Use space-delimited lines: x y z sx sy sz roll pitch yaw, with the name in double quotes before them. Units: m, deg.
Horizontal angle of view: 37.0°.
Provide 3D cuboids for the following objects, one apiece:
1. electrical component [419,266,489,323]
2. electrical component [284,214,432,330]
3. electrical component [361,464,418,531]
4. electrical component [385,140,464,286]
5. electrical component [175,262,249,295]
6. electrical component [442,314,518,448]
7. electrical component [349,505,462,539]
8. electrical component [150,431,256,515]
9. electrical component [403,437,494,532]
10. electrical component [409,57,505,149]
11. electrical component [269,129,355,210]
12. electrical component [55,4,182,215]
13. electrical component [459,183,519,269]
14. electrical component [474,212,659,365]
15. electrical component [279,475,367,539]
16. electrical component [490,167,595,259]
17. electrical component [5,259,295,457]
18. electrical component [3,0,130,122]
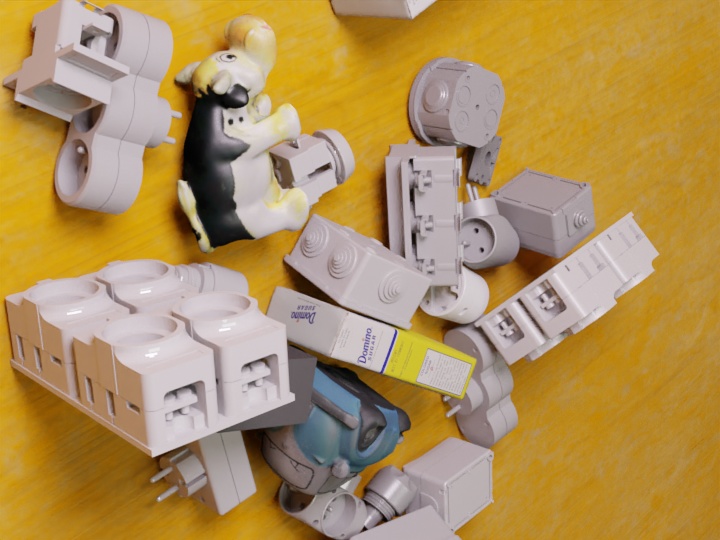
"electrical component" 0.089 0.022 1.013 0.047 0.055 0.055 22 87 -48
"electrical component" 0.000 0.000 0.893 0.100 0.100 0.048 22 100 -44
"electrical component" 0.022 0.219 1.018 0.062 0.043 0.043 -48 130 -21
"electrical component" 0.058 -0.047 0.947 0.078 0.063 0.121 -70 158 -68
"electrical component" -0.121 0.013 0.822 0.078 0.040 0.040 19 89 -44
"electrical component" 0.109 0.119 1.062 0.074 0.052 0.138 -30 122 -33
"electrical component" 0.027 0.286 1.008 0.109 0.056 0.108 -11 138 -41
"electrical component" -0.132 0.154 0.850 0.076 0.047 0.083 -30 122 -34
"electrical component" 0.090 0.211 1.072 0.096 0.061 0.061 -24 119 -45
"electrical component" 0.086 -0.148 0.959 0.080 0.051 0.080 -15 112 -40
"electrical component" -0.038 -0.084 0.867 0.055 0.048 0.066 -29 122 -25
"electrical component" -0.156 -0.106 0.744 0.074 0.052 0.138 11 95 -44
"electrical component" 0.115 -0.044 1.018 0.077 0.043 0.079 5 69 -66
"electrical component" 0.209 0.020 1.050 0.060 0.105 0.186 55 40 6
"electrical component" -0.024 0.195 0.967 0.077 0.044 0.079 40 75 -43
"electrical component" 0.184 -0.051 1.049 0.062 0.096 0.061 -36 128 -30
"electrical component" -0.144 0.047 0.709 0.105 0.186 0.060 -18 114 -39
"electrical component" -0.188 -0.136 0.694 0.042 0.081 0.063 22 65 -45
